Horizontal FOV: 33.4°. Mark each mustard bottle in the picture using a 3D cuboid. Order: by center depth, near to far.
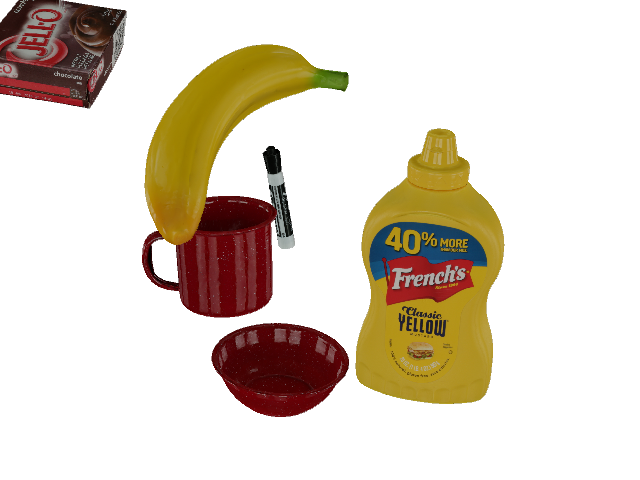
[{"bbox_3d":[0.076,0.017,0.733,0.096,0.192,0.058,8,24,13],"label":"mustard bottle"}]

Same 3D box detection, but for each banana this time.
[{"bbox_3d":[-0.055,-0.069,0.621,0.070,0.037,0.197,21,44,19],"label":"banana"}]

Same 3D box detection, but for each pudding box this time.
[{"bbox_3d":[-0.212,-0.153,0.853,0.090,0.039,0.113,10,35,0],"label":"pudding box"}]

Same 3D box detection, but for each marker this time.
[{"bbox_3d":[-0.045,-0.047,1.165,0.020,0.121,0.020,-7,29,4],"label":"marker"}]

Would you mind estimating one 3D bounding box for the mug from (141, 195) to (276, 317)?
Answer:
[{"bbox_3d":[-0.095,0.015,0.918,0.117,0.081,0.093,-4,22,-9],"label":"mug"}]

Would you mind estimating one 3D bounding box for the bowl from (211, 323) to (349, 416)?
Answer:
[{"bbox_3d":[-0.048,0.160,1.261,0.162,0.055,0.162,3,25,-1],"label":"bowl"}]
